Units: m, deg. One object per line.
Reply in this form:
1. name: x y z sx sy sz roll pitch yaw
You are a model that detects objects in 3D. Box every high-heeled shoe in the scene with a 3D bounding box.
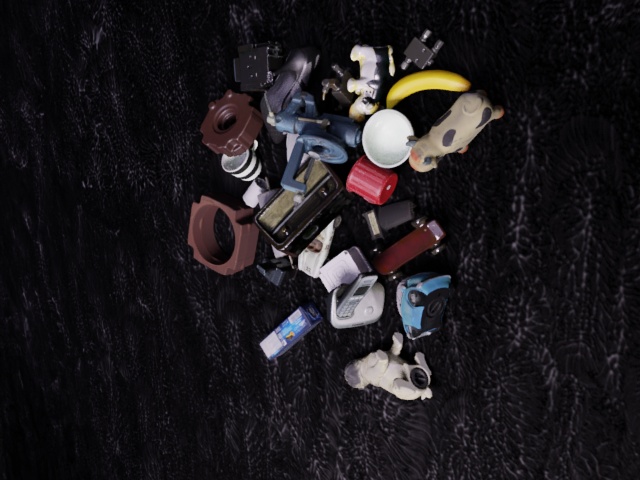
1. high-heeled shoe: -0.064 -0.353 1.304 0.086 0.145 0.248 43 150 21

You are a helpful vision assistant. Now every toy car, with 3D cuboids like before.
1. toy car: 0.195 0.016 1.182 0.202 0.053 0.089 -39 81 40
2. toy car: 0.218 0.130 1.171 0.103 0.109 0.161 43 138 48
3. toy car: -0.003 -0.004 1.323 0.074 0.056 0.201 27 116 29

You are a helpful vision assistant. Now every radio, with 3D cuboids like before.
1. radio: -0.037 -0.077 1.262 0.229 0.073 0.131 -46 59 12

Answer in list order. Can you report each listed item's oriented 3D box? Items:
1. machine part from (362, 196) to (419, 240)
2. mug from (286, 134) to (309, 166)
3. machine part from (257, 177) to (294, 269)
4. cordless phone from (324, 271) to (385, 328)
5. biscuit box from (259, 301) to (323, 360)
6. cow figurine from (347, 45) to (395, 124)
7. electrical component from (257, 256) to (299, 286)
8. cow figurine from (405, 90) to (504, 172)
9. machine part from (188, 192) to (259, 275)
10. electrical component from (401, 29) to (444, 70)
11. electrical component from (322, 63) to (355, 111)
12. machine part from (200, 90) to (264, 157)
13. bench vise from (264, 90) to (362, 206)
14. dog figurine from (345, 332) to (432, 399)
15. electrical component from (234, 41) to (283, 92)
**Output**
1. machine part: 0.160 -0.051 1.205 0.139 0.039 0.084 -25 77 40
2. mug: -0.049 -0.218 1.298 0.110 0.081 0.107 31 122 39
3. machine part: -0.102 -0.044 1.376 0.079 0.079 0.243 -17 91 38
4. cordless phone: 0.101 0.117 1.205 0.184 0.146 0.089 -57 46 46
5. biscuit box: -0.077 0.242 1.430 0.202 0.063 0.059 -44 73 34
6. cow figurine: 0.114 -0.333 1.159 0.098 0.068 0.167 14 109 27
7. electrical component: -0.117 0.079 1.388 0.075 0.119 0.047 34 118 24
8. cow figurine: 0.250 -0.205 1.045 0.195 0.127 0.085 -45 70 32
9. machine part: -0.269 -0.020 1.501 0.202 0.087 0.200 25 114 32
10. electrical component: 0.208 -0.381 1.102 0.063 0.021 0.094 50 124 16
11. electrical component: 0.044 -0.333 1.194 0.045 0.102 0.078 0 75 35
12. machine part: -0.228 -0.299 1.379 0.179 0.056 0.179 -12 65 27
13. bench vise: -0.033 -0.200 1.169 0.224 0.129 0.240 18 78 4
14. dog figurine: 0.157 0.328 1.267 0.172 0.121 0.190 56 140 17
15. electrical component: -0.156 -0.429 1.342 0.134 0.058 0.114 3 100 36
